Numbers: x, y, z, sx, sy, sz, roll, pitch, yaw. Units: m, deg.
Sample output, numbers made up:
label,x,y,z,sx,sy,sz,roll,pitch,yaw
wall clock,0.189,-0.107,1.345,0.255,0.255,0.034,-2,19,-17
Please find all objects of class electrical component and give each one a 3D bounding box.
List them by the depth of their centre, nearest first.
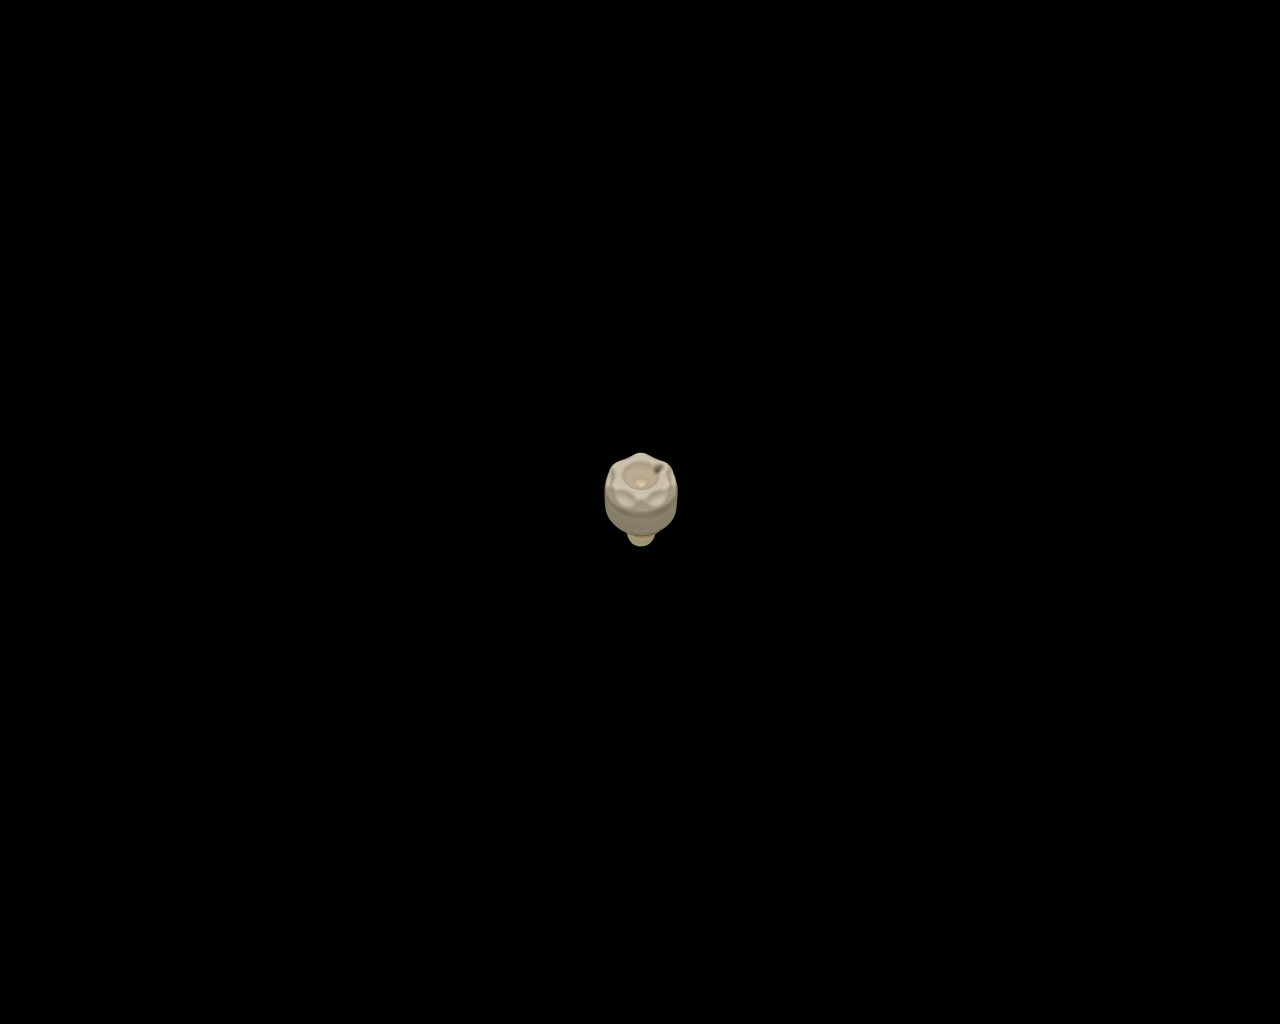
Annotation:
label,x,y,z,sx,sy,sz,roll,pitch,yaw
electrical component,0.001,-0.003,0.650,0.043,0.043,0.062,0,-40,0
